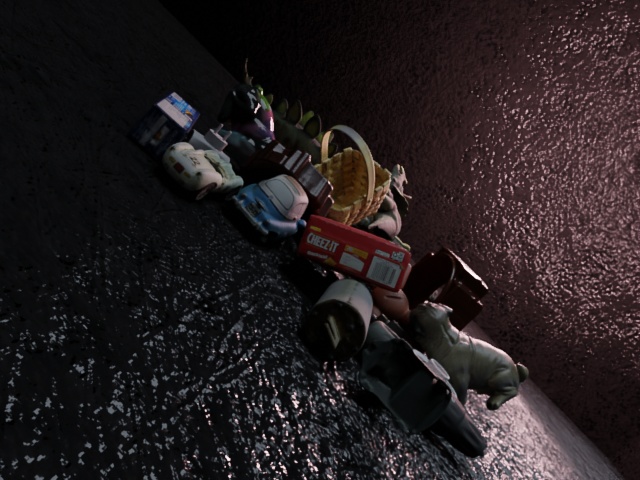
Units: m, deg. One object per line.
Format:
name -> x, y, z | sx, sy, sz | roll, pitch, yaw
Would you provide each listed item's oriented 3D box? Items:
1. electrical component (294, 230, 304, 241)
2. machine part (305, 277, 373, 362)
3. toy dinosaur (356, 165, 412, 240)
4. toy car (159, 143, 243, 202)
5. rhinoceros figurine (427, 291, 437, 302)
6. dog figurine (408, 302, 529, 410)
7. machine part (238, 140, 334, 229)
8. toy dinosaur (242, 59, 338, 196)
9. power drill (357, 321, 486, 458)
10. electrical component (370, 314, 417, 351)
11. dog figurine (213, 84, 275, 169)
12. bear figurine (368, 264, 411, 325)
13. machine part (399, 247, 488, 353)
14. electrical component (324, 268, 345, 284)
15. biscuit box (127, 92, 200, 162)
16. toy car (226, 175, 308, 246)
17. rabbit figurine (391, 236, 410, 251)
electrical component -> -0.002, -0.003, 1.083 | 0.115, 0.058, 0.134 | 43, 9, -1
machine part -> 0.030, 0.101, 0.720 | 0.079, 0.079, 0.243 | 46, 9, 1
toy dinosaur -> 0.166, -0.071, 1.432 | 0.192, 0.131, 0.405 | 45, 29, -21
toy car -> -0.166, -0.098, 0.782 | 0.073, 0.056, 0.201 | 46, 10, 4
rhinoceros figurine -> 0.221, 0.106, 1.421 | 0.190, 0.112, 0.073 | 37, 8, -3
dog figurine -> 0.255, 0.185, 0.927 | 0.121, 0.172, 0.190 | -134, -154, -76
machine part -> -0.060, -0.094, 0.963 | 0.179, 0.056, 0.179 | 26, -30, 16
toy dinosaur -> -0.077, -0.261, 1.437 | 0.471, 0.198, 0.105 | 46, 6, -9
power drill -> 0.131, 0.196, 0.696 | 0.232, 0.086, 0.207 | 46, 6, 20
electrical component -> 0.123, 0.172, 0.932 | 0.102, 0.045, 0.078 | 49, -19, 5
dog figurine -> -0.108, -0.188, 1.084 | 0.219, 0.191, 0.108 | 29, 4, -5
bear figurine -> 0.131, 0.105, 1.094 | 0.131, 0.120, 0.196 | 102, -13, -52
machine part -> 0.234, 0.123, 1.123 | 0.087, 0.201, 0.201 | 41, 10, -15
electrical component -> 0.036, 0.079, 1.004 | 0.094, 0.021, 0.063 | 49, 10, 17
biscuit box -> -0.232, -0.177, 0.816 | 0.059, 0.063, 0.203 | 42, 10, -19
toy car -> -0.074, -0.058, 0.860 | 0.109, 0.103, 0.161 | 49, 8, 8
rabbit figurine -> 0.150, 0.023, 1.566 | 0.159, 0.121, 0.170 | 36, -7, -13
